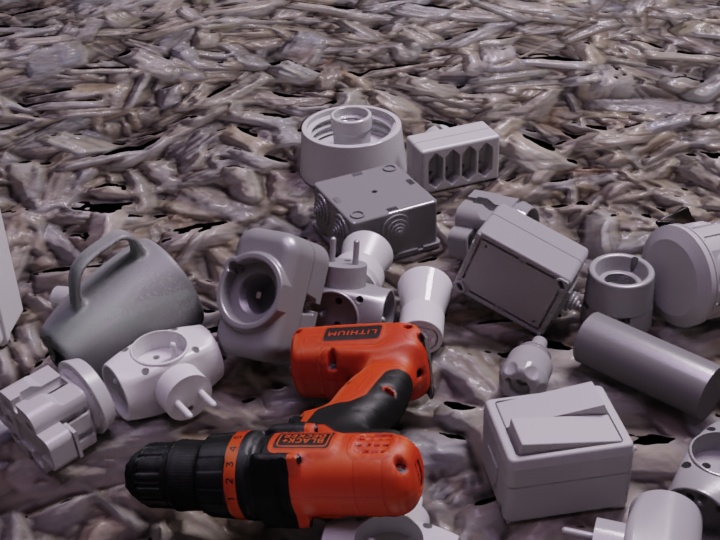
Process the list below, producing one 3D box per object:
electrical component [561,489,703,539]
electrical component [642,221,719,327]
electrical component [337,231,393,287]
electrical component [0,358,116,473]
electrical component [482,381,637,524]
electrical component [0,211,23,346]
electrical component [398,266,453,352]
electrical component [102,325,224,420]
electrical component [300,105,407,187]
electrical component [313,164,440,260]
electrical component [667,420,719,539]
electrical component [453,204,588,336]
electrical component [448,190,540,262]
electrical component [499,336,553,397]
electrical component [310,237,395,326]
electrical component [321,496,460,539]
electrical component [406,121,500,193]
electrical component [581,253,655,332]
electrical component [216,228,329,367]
[{"bbox_3d":[0.154,0.165,0.619,0.079,0.043,0.077,9,34,17],"label":"electrical component"},{"bbox_3d":[0.261,0.001,0.834,0.051,0.080,0.080,-11,33,-23],"label":"electrical component"},{"bbox_3d":[0.000,0.000,0.884,0.045,0.045,0.055,6,34,13],"label":"electrical component"},{"bbox_3d":[-0.206,0.096,0.737,0.057,0.058,0.078,-32,43,-33],"label":"electrical component"},{"bbox_3d":[0.131,0.113,0.685,0.096,0.061,0.061,-7,33,-7],"label":"electrical component"},{"bbox_3d":[-0.332,0.004,0.841,0.109,0.108,0.056,-1,30,3],"label":"electrical component"},{"bbox_3d":[0.049,0.033,0.834,0.044,0.044,0.065,2,38,7],"label":"electrical component"},{"bbox_3d":[-0.132,0.081,0.767,0.077,0.044,0.079,-23,38,-29],"label":"electrical component"},{"bbox_3d":[-0.008,-0.127,1.067,0.108,0.060,0.108,-2,32,1],"label":"electrical component"},{"bbox_3d":[0.013,-0.050,0.957,0.100,0.048,0.099,-16,35,-20],"label":"electrical component"},{"bbox_3d":[0.238,0.135,0.658,0.079,0.044,0.077,20,39,31],"label":"electrical component"},{"bbox_3d":[0.133,0.001,0.843,0.096,0.061,0.061,30,41,11],"label":"electrical component"},{"bbox_3d":[0.118,-0.033,0.917,0.057,0.058,0.078,13,36,27],"label":"electrical component"},{"bbox_3d":[0.123,0.068,0.780,0.035,0.035,0.061,11,33,19],"label":"electrical component"},{"bbox_3d":[-0.014,0.014,0.832,0.077,0.079,0.044,7,13,15],"label":"electrical component"},{"bbox_3d":[0.020,0.160,0.633,0.077,0.044,0.079,4,34,10],"label":"electrical component"},{"bbox_3d":[0.084,-0.119,1.061,0.083,0.047,0.075,-13,35,-16],"label":"electrical component"},{"bbox_3d":[0.202,0.019,0.838,0.055,0.047,0.055,-2,33,1],"label":"electrical component"},{"bbox_3d":[-0.067,0.020,0.795,0.054,0.095,0.059,10,-5,29],"label":"electrical component"}]
